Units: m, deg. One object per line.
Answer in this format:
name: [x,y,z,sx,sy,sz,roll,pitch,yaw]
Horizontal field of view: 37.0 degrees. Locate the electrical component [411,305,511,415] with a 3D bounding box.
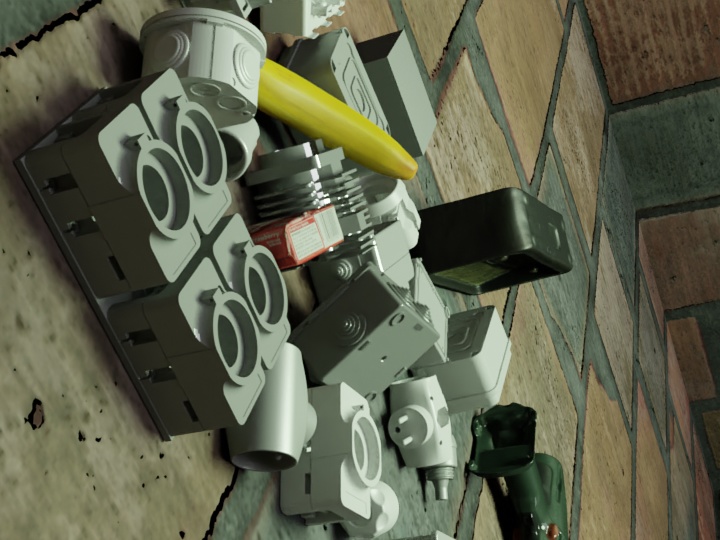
electrical component: [0.103,0.091,1.075,0.057,0.078,0.113,67,23,-18]

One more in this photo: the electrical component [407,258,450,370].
electrical component: [0.041,0.046,0.965,0.061,0.061,0.096,-84,154,-42]

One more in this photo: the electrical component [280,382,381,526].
electrical component: [-0.020,0.132,0.772,0.050,0.056,0.089,45,38,-54]

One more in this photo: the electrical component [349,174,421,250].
electrical component: [0.019,-0.051,0.971,0.078,0.058,0.057,-77,150,-48]

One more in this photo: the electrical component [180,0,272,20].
electrical component: [-0.108,-0.239,0.744,0.078,0.063,0.121,-73,144,-52]

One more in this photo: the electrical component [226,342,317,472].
electrical component: [-0.054,0.097,0.723,0.079,0.043,0.077,48,36,-53]

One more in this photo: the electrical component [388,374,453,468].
electrical component: [0.049,0.137,0.960,0.079,0.043,0.077,-7,85,-69]

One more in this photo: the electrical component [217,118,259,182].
electrical component: [-0.091,-0.087,0.739,0.046,0.040,0.040,-72,144,-61]

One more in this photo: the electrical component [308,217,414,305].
electrical component: [0.000,0.000,0.887,0.096,0.062,0.061,-36,112,-67]

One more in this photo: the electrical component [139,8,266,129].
electrical component: [-0.101,-0.126,0.681,0.080,0.080,0.051,37,51,-59]

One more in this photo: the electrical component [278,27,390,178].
electrical component: [-0.024,-0.136,0.909,0.078,0.057,0.113,-75,146,-52]

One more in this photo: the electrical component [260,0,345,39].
electrical component: [-0.046,-0.237,0.896,0.121,0.079,0.063,-60,156,-60]

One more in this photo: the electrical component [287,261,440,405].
electrical component: [0.005,0.052,0.820,0.048,0.100,0.100,49,5,32]

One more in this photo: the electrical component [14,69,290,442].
electrical component: [-0.107,-0.010,0.625,0.105,0.060,0.186,-66,139,-57]

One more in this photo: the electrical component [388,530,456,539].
electrical component: [0.060,0.273,0.907,0.100,0.048,0.099,43,40,-56]

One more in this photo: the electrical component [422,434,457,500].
electrical component: [0.075,0.185,1.011,0.035,0.035,0.061,31,52,-62]

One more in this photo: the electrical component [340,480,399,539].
electrical component: [0.010,0.185,0.838,0.062,0.043,0.043,10,69,-69]
